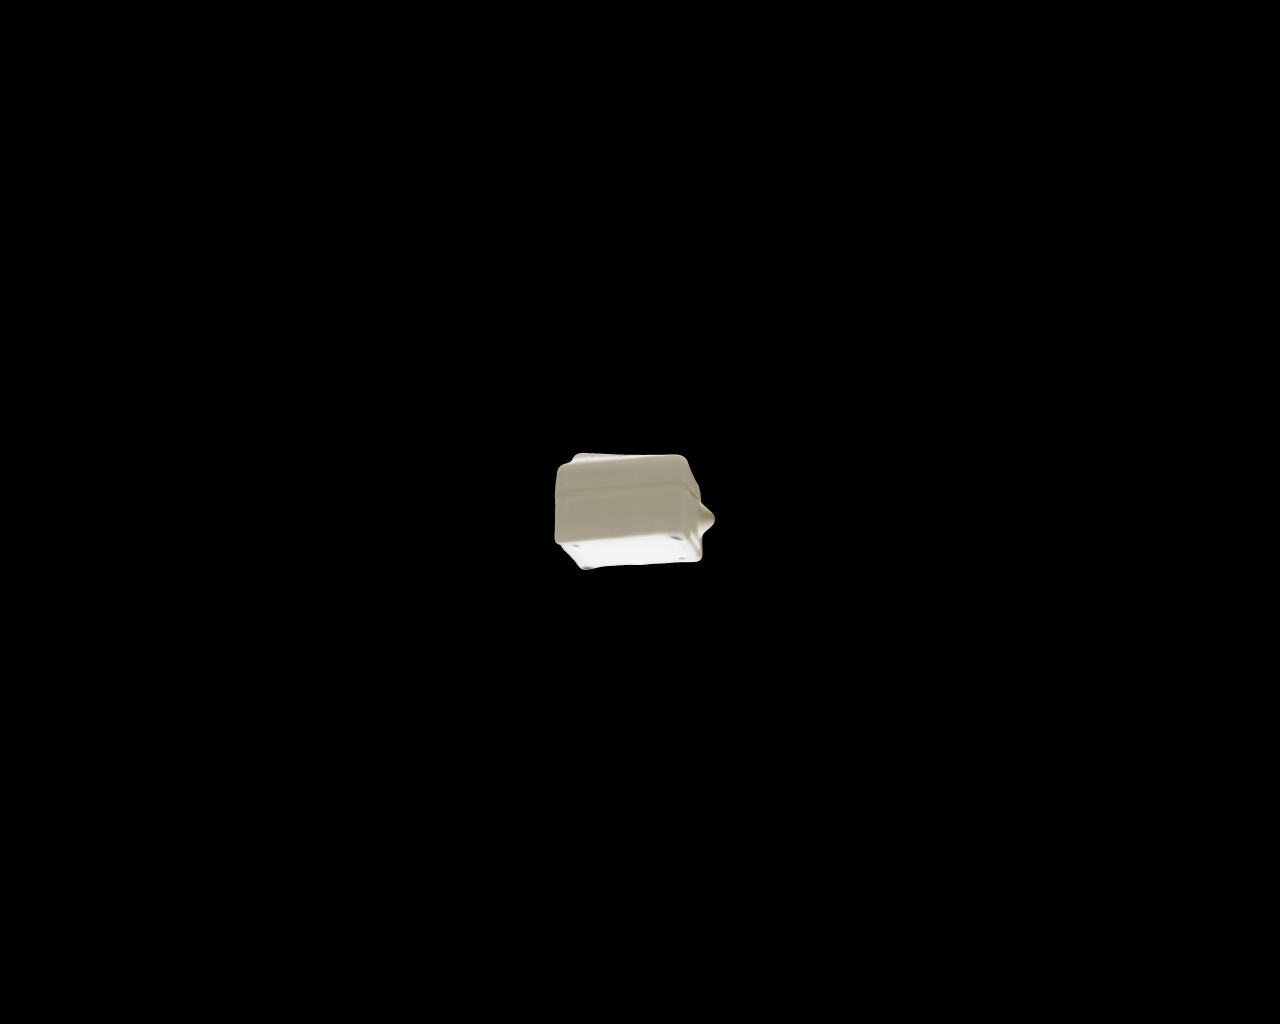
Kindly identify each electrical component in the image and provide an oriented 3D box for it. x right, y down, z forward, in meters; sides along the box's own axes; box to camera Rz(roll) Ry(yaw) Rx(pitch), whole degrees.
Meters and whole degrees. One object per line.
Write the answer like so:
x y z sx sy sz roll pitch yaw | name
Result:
0.001 -0.003 0.650 0.096 0.061 0.061 -4 -19 12 | electrical component
